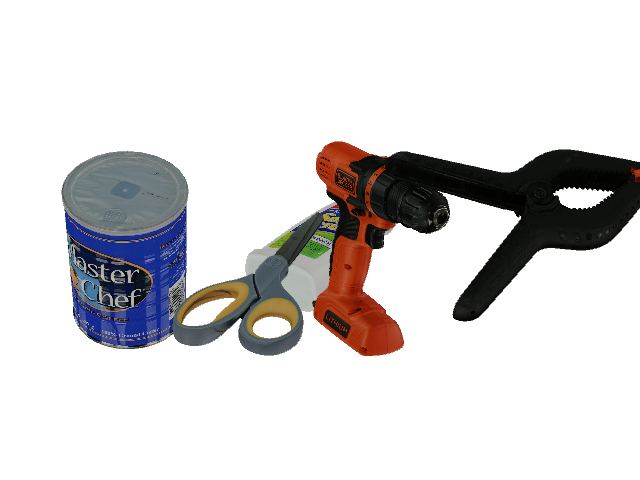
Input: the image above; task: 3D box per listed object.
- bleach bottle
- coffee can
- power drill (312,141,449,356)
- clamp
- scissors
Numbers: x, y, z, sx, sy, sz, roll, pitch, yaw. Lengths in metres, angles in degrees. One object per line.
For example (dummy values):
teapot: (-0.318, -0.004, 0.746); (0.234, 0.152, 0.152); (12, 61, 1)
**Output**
bleach bottle: (0.017, -0.006, 1.330); (0.103, 0.068, 0.250); (16, 36, 26)
coffee can: (-0.166, 0.009, 0.920); (0.102, 0.140, 0.103); (4, 42, -3)
power drill: (0.053, 0.012, 1.026); (0.057, 0.188, 0.185); (-6, 24, -30)
clamp: (0.169, -0.017, 0.840); (0.210, 0.164, 0.036); (-8, -36, -7)
scissors: (-0.022, 0.030, 0.773); (0.096, 0.016, 0.201); (21, 34, 30)
